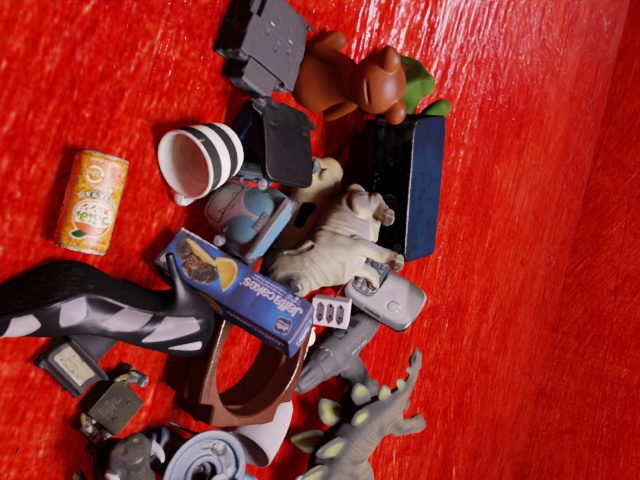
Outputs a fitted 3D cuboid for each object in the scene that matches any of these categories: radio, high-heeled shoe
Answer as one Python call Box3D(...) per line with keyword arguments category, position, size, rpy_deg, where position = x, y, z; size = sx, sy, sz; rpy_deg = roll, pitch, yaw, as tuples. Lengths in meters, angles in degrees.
Box3D(category="radio", position=(0.137, -0.082, 0.850), size=(0.131, 0.073, 0.229), rpy_deg=(-17, 112, -55))
Box3D(category="high-heeled shoe", position=(-0.240, 0.096, 0.581), size=(0.249, 0.086, 0.145), rpy_deg=(-15, 122, -20))

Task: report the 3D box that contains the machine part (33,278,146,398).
Box3D(category="machine part", position=(-0.253, 0.110, 0.625), size=(0.139, 0.039, 0.084), rpy_deg=(-51, 127, -28))

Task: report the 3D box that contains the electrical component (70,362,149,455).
Box3D(category="electrical component", position=(-0.251, 0.200, 0.645), size=(0.102, 0.045, 0.078), rpy_deg=(-47, 132, -33))

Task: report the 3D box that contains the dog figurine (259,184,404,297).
Box3D(category="dog figurine", position=(0.000, -0.003, 0.760), size=(0.190, 0.172, 0.121), rpy_deg=(0, 143, -24))

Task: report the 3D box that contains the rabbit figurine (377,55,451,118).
Box3D(category="rabbit figurine", position=(0.155, -0.240, 0.978), size=(0.170, 0.159, 0.121), rpy_deg=(78, 31, -52))

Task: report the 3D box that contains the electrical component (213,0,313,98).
Box3D(category="electrical component", position=(-0.077, -0.261, 0.727), size=(0.114, 0.058, 0.134), rpy_deg=(24, 80, -50))

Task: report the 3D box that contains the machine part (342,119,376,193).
Box3D(category="machine part", position=(0.109, -0.118, 0.916), size=(0.179, 0.056, 0.179), rpy_deg=(-19, 115, -49))

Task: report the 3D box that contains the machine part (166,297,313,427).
Box3D(category="machine part", position=(-0.111, 0.159, 0.782), size=(0.201, 0.087, 0.201), rpy_deg=(21, 85, -52))

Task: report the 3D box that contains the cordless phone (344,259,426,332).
Box3D(category="cordless phone", position=(0.144, 0.064, 1.012), size=(0.088, 0.147, 0.184), rpy_deg=(-10, 128, -65))

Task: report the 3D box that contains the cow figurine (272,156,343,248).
Box3D(category="cow figurine", position=(-0.027, -0.047, 0.836), size=(0.195, 0.086, 0.127), rpy_deg=(-61, 143, -16))

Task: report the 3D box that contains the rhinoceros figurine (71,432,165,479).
Box3D(category="rhinoceros figurine", position=(-0.232, 0.299, 0.632), size=(0.073, 0.112, 0.190), rpy_deg=(-22, 133, -45))

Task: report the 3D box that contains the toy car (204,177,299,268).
Box3D(category="toy car", position=(-0.100, -0.032, 0.717), size=(0.103, 0.162, 0.109), rpy_deg=(39, 83, -8))

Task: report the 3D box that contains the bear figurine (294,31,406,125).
Box3D(category="bear figurine", position=(0.058, -0.241, 0.792), size=(0.132, 0.196, 0.120), rpy_deg=(-43, 129, -38))

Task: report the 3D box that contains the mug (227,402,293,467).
Box3D(category="mug", position=(-0.085, 0.302, 0.864), size=(0.107, 0.081, 0.109), rpy_deg=(-52, 135, -43))

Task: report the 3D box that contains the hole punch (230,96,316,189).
Box3D(category="hole punch", position=(-0.073, -0.130, 0.752), size=(0.142, 0.092, 0.115), rpy_deg=(5, 85, -53))

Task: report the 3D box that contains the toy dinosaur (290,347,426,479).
Box3D(category="toy dinosaur", position=(0.038, 0.385, 0.966), size=(0.198, 0.105, 0.471), rpy_deg=(39, 84, -34))

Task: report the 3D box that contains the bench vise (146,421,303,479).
Box3D(category="bench vise", position=(-0.123, 0.331, 0.706), size=(0.129, 0.241, 0.223), rpy_deg=(-49, 119, -27))

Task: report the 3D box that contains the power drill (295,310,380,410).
Box3D(category="power drill", position=(0.041, 0.258, 1.024), size=(0.232, 0.086, 0.207), rpy_deg=(-45, 126, -36))

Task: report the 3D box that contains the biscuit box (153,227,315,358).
Box3D(category="biscuit box", position=(-0.104, 0.065, 0.663), size=(0.059, 0.203, 0.062), rpy_deg=(-56, 165, -27))
